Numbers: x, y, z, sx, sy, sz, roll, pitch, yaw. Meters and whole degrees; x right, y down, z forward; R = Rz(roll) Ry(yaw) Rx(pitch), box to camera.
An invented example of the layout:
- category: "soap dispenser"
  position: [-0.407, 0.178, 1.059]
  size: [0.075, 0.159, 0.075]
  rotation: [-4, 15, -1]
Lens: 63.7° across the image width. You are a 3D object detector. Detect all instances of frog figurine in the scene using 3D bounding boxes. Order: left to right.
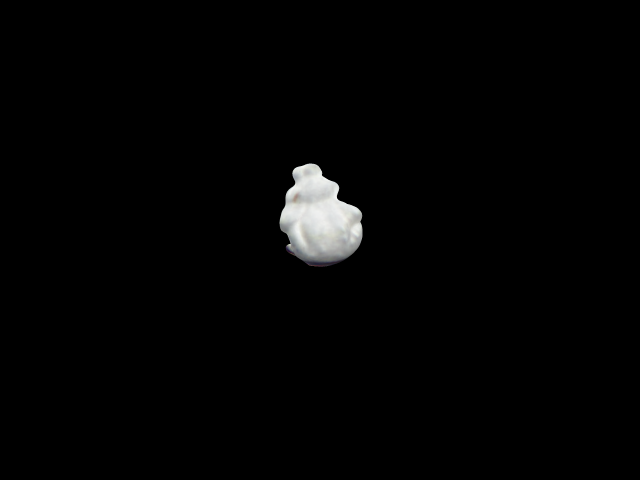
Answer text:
- category: "frog figurine"
  position: [0.003, -0.043, 0.850]
  size: [0.137, 0.156, 0.125]
  rotation: [2, 25, 3]
